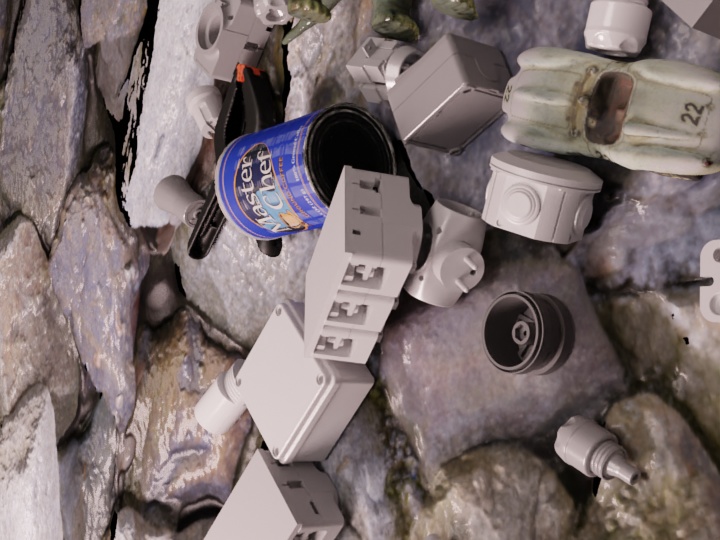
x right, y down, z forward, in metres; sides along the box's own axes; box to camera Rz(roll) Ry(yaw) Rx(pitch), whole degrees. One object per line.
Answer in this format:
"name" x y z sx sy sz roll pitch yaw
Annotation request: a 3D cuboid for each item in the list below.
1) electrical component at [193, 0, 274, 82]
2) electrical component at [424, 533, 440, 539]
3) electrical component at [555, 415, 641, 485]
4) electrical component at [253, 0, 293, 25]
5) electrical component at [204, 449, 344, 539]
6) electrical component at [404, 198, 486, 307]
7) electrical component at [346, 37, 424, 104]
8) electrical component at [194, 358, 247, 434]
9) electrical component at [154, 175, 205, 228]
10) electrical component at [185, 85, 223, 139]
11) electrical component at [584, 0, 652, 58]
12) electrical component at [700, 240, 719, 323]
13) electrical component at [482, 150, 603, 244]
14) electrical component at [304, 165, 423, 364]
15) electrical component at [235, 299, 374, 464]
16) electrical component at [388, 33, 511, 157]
"electrical component" -0.135 -0.248 1.132 0.050 0.056 0.089 49 121 42
"electrical component" 0.055 0.249 0.839 0.066 0.048 0.055 -62 36 23
"electrical component" 0.164 0.126 0.731 0.061 0.035 0.035 32 109 46
"electrical component" -0.088 -0.283 1.090 0.043 0.043 0.062 -28 63 45
"electrical component" -0.083 0.248 0.992 0.150 0.062 0.089 -59 45 26
"electrical component" 0.073 -0.007 0.845 0.079 0.044 0.077 -128 55 -62
"electrical component" 0.027 -0.170 0.926 0.055 0.066 0.048 17 63 42
"electrical component" -0.129 0.124 1.081 0.081 0.043 0.043 -51 49 33
"electrical component" -0.194 -0.073 1.192 0.065 0.044 0.044 35 112 42
"electrical component" -0.164 -0.171 1.170 0.040 0.040 0.046 -48 56 35
"electrical component" 0.182 -0.181 0.747 0.043 0.043 0.062 17 97 50
"electrical component" 0.241 0.008 0.637 0.058 0.057 0.078 -5 81 50
"electrical component" 0.128 -0.053 0.766 0.080 0.080 0.051 30 113 48
"electrical component" 0.000 0.000 0.884 0.150 0.062 0.089 113 162 -51
"electrical component" -0.053 0.101 0.981 0.108 0.056 0.108 -59 45 27
"electrical component" 0.068 -0.138 0.864 0.096 0.062 0.061 -40 56 40
